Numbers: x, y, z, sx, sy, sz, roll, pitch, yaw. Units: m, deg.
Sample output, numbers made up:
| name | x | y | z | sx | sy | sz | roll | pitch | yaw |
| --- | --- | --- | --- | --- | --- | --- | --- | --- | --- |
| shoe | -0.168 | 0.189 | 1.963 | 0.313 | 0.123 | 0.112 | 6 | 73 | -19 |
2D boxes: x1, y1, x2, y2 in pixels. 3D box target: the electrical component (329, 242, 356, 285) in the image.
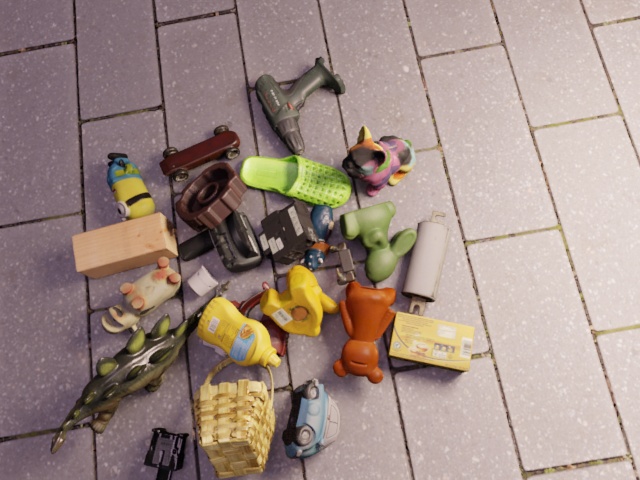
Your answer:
| name | x | y | z | sx | sy | sz | roll | pitch | yaw |
| --- | --- | --- | --- | --- | --- | --- | --- | --- | --- |
| electrical component | 0.051 | 0.051 | 1.203 | 0.045 | 0.078 | 0.102 | -14 | 74 | 1 |

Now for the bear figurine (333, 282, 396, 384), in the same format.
| name | x | y | z | sx | sy | sz | roll | pitch | yaw |
| --- | --- | --- | --- | --- | --- | --- | --- | --- | --- |
| bear figurine | 0.097 | 0.196 | 1.156 | 0.120 | 0.132 | 0.195 | 6 | 93 | 9 |

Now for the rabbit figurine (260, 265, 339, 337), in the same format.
| name | x | y | z | sx | sy | sz | roll | pitch | yaw |
| --- | --- | --- | --- | --- | --- | --- | --- | --- | --- |
| rabbit figurine | -0.032 | 0.120 | 1.160 | 0.162 | 0.173 | 0.122 | 40 | 109 | -19 |

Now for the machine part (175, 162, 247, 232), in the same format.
| name | x | y | z | sx | sy | sz | roll | pitch | yaw |
| --- | --- | --- | --- | --- | --- | --- | --- | --- | --- |
| machine part | -0.250 | -0.098 | 1.235 | 0.179 | 0.056 | 0.179 | -22 | 41 | 20 |

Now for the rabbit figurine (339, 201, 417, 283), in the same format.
| name | x | y | z | sx | sy | sz | roll | pitch | yaw |
| --- | --- | --- | --- | --- | --- | --- | --- | --- | --- |
| rabbit figurine | 0.131 | 0.007 | 1.211 | 0.159 | 0.121 | 0.170 | -15 | 92 | -8 |

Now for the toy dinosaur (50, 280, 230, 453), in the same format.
| name | x | y | z | sx | sy | sz | roll | pitch | yaw |
| --- | --- | --- | --- | --- | --- | --- | --- | --- | --- |
| toy dinosaur | -0.360 | 0.248 | 1.116 | 0.105 | 0.198 | 0.471 | 41 | 49 | 3 |

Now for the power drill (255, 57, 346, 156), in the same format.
| name | x | y | z | sx | sy | sz | roll | pitch | yaw |
| --- | --- | --- | --- | --- | --- | --- | --- | --- | --- |
| power drill | -0.040 | -0.340 | 1.326 | 0.207 | 0.086 | 0.232 | -37 | 72 | 1 |

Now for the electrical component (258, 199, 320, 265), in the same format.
| name | x | y | z | sx | sy | sz | roll | pitch | yaw |
| --- | --- | --- | --- | --- | --- | --- | --- | --- | --- |
| electrical component | -0.076 | -0.012 | 1.218 | 0.134 | 0.058 | 0.115 | -32 | 61 | 25 |

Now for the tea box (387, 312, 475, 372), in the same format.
| name | x | y | z | sx | sy | sz | roll | pitch | yaw |
| --- | --- | --- | --- | --- | --- | --- | --- | --- | --- |
| tea box | 0.235 | 0.219 | 1.149 | 0.170 | 0.068 | 0.098 | 12 | 75 | 8 |

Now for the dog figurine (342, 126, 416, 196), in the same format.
| name | x | y | z | sx | sy | sz | roll | pitch | yaw |
| --- | --- | --- | --- | --- | --- | --- | --- | --- | --- |
| dog figurine | 0.135 | -0.189 | 1.194 | 0.191 | 0.219 | 0.108 | -32 | 78 | -4 |

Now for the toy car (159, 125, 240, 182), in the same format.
| name | x | y | z | sx | sy | sz | roll | pitch | yaw |
| --- | --- | --- | --- | --- | --- | --- | --- | --- | --- |
| toy car | -0.291 | -0.208 | 1.313 | 0.202 | 0.053 | 0.089 | -27 | 70 | -8 |

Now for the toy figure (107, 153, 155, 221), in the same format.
| name | x | y | z | sx | sy | sz | roll | pitch | yaw |
| --- | --- | --- | --- | --- | --- | --- | --- | --- | --- |
| toy figure | -0.457 | -0.125 | 1.287 | 0.089 | 0.082 | 0.180 | -21 | 72 | 0 |

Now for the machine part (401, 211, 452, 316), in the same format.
| name | x | y | z | sx | sy | sz | roll | pitch | yaw |
| --- | --- | --- | --- | --- | --- | --- | --- | --- | --- |
| machine part | 0.236 | 0.048 | 1.193 | 0.079 | 0.079 | 0.243 | 14 | 77 | 7 |

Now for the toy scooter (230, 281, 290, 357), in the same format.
| name | x | y | z | sx | sy | sz | roll | pitch | yaw |
| --- | --- | --- | --- | --- | --- | --- | --- | --- | --- |
| toy scooter | -0.128 | 0.171 | 1.186 | 0.184 | 0.075 | 0.135 | 36 | 78 | 17 |

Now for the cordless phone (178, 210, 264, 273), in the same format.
| name | x | y | z | sx | sy | sz | roll | pitch | yaw |
| --- | --- | --- | --- | --- | --- | --- | --- | --- | --- |
| cordless phone | -0.236 | 0.024 | 1.241 | 0.184 | 0.088 | 0.146 | -27 | 74 | 7 |

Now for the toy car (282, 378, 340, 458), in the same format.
| name | x | y | z | sx | sy | sz | roll | pitch | yaw |
| --- | --- | --- | --- | --- | --- | --- | --- | --- | --- |
| toy car | -0.011 | 0.376 | 1.113 | 0.103 | 0.109 | 0.161 | 21 | 64 | -14 |

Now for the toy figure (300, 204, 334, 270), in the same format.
| name | x | y | z | sx | sy | sz | roll | pitch | yaw |
| --- | --- | --- | --- | --- | --- | --- | --- | --- | --- |
| toy figure | -0.002 | -0.004 | 1.234 | 0.058 | 0.064 | 0.154 | 15 | 78 | -31 |

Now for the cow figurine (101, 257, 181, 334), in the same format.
| name | x | y | z | sx | sy | sz | roll | pitch | yaw |
| --- | --- | --- | --- | --- | --- | --- | --- | --- | --- |
| cow figurine | -0.401 | 0.135 | 1.200 | 0.195 | 0.127 | 0.085 | -40 | 76 | -22 |

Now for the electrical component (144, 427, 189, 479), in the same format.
| name | x | y | z | sx | sy | sz | roll | pitch | yaw |
| --- | --- | --- | --- | --- | --- | --- | --- | --- | --- |
| electrical component | -0.328 | 0.460 | 1.131 | 0.075 | 0.047 | 0.119 | 11 | 74 | 8 |
